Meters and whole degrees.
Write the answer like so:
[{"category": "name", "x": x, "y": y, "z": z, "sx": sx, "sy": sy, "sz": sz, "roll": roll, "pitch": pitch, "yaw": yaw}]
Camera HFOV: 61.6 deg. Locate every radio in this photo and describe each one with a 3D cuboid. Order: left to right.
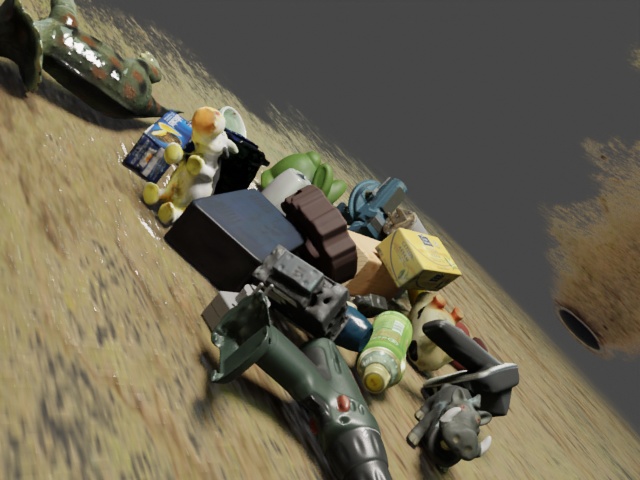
[{"category": "radio", "x": -0.111, "y": -0.004, "z": 0.793, "sx": 0.131, "sy": 0.073, "sz": 0.229, "roll": 43, "pitch": 18, "yaw": 4}]

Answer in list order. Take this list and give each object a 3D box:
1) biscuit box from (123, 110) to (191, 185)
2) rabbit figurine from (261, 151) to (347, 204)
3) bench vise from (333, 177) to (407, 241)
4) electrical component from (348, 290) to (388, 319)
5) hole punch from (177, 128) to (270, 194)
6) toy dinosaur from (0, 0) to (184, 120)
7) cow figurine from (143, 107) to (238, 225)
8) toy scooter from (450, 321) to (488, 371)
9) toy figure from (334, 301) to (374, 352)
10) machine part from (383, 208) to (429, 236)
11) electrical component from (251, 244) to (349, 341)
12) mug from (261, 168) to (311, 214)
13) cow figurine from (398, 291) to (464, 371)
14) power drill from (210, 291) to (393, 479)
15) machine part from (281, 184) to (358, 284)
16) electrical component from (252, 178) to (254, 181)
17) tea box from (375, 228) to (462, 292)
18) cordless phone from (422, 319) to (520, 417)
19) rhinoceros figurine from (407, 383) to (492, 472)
[{"category": "biscuit box", "x": -0.256, "y": -0.158, "z": 0.879, "sx": 0.059, "sy": 0.063, "sz": 0.203, "roll": 37, "pitch": 17, "yaw": -18}, {"category": "rabbit figurine", "x": -0.023, "y": -0.091, "z": 1.124, "sx": 0.121, "sy": 0.159, "sz": 0.170, "roll": 37, "pitch": 29, "yaw": -51}, {"category": "bench vise", "x": 0.092, "y": -0.053, "z": 1.264, "sx": 0.128, "sy": 0.223, "sz": 0.241, "roll": 37, "pitch": -14, "yaw": -29}, {"category": "electrical component", "x": 0.068, "y": 0.109, "z": 0.922, "sx": 0.102, "sy": 0.078, "sz": 0.045, "roll": 15, "pitch": 54, "yaw": -45}, {"category": "hole punch", "x": -0.173, "y": -0.139, "z": 0.940, "sx": 0.142, "sy": 0.115, "sz": 0.092, "roll": 23, "pitch": 16, "yaw": -47}, {"category": "toy dinosaur", "x": -0.347, "y": -0.255, "z": 0.828, "sx": 0.404, "sy": 0.131, "sz": 0.192, "roll": 27, "pitch": 39, "yaw": -45}, {"category": "cow figurine", "x": -0.166, "y": -0.102, "z": 0.749, "sx": 0.068, "sy": 0.167, "sz": 0.098, "roll": 41, "pitch": 17, "yaw": 19}, {"category": "toy scooter", "x": 0.301, "y": 0.222, "z": 1.133, "sx": 0.184, "sy": 0.075, "sz": 0.135, "roll": 44, "pitch": 17, "yaw": -3}, {"category": "toy figure", "x": 0.001, "y": 0.104, "z": 0.771, "sx": 0.155, "sy": 0.057, "sz": 0.064, "roll": 30, "pitch": 40, "yaw": 21}, {"category": "machine part", "x": 0.207, "y": 0.015, "z": 1.170, "sx": 0.243, "sy": 0.079, "sz": 0.079, "roll": 51, "pitch": 7, "yaw": -39}, {"category": "electrical component", "x": -0.023, "y": 0.069, "z": 0.684, "sx": 0.115, "sy": 0.058, "sz": 0.134, "roll": 31, "pitch": -22, "yaw": 18}, {"category": "mug", "x": -0.063, "y": -0.076, "z": 1.022, "sx": 0.080, "sy": 0.107, "sz": 0.110, "roll": 23, "pitch": 22, "yaw": -43}, {"category": "cow figurine", "x": 0.204, "y": 0.167, "z": 1.011, "sx": 0.085, "sy": 0.127, "sz": 0.195, "roll": 36, "pitch": 31, "yaw": -11}, {"category": "power drill", "x": -0.013, "y": 0.157, "z": 0.550, "sx": 0.207, "sy": 0.086, "sz": 0.232, "roll": 39, "pitch": 13, "yaw": -26}, {"category": "machine part", "x": -0.002, "y": -0.003, "z": 0.918, "sx": 0.179, "sy": 0.056, "sz": 0.179, "roll": 53, "pitch": -20, "yaw": 28}, {"category": "electrical component", "x": -0.167, "y": -0.140, "z": 1.056, "sx": 0.074, "sy": 0.047, "sz": 0.119, "roll": 25, "pitch": 23, "yaw": -43}, {"category": "tea box", "x": 0.192, "y": 0.041, "z": 1.033, "sx": 0.169, "sy": 0.068, "sz": 0.098, "roll": 7, "pitch": 48, "yaw": -53}, {"category": "cordless phone", "x": 0.206, "y": 0.197, "z": 0.851, "sx": 0.184, "sy": 0.146, "sz": 0.089, "roll": 41, "pitch": 52, "yaw": -16}, {"category": "rhinoceros figurine", "x": 0.182, "y": 0.251, "z": 0.727, "sx": 0.073, "sy": 0.112, "sz": 0.190, "roll": 46, "pitch": 9, "yaw": 9}]
